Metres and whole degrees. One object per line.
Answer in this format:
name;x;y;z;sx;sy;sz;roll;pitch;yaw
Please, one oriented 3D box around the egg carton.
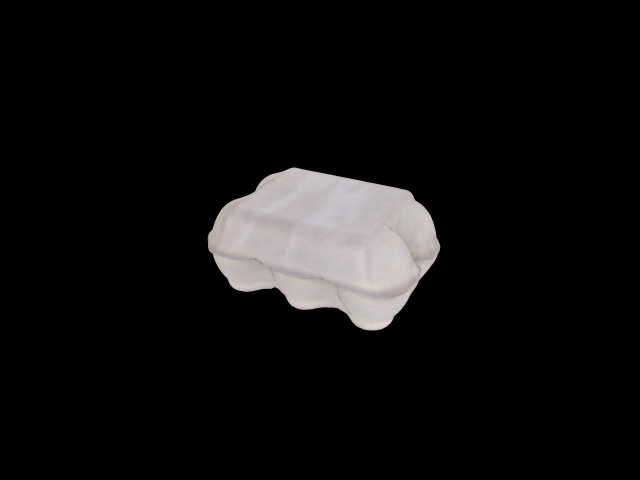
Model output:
egg carton;0.004;0.001;0.400;0.150;0.069;0.107;13;32;23
